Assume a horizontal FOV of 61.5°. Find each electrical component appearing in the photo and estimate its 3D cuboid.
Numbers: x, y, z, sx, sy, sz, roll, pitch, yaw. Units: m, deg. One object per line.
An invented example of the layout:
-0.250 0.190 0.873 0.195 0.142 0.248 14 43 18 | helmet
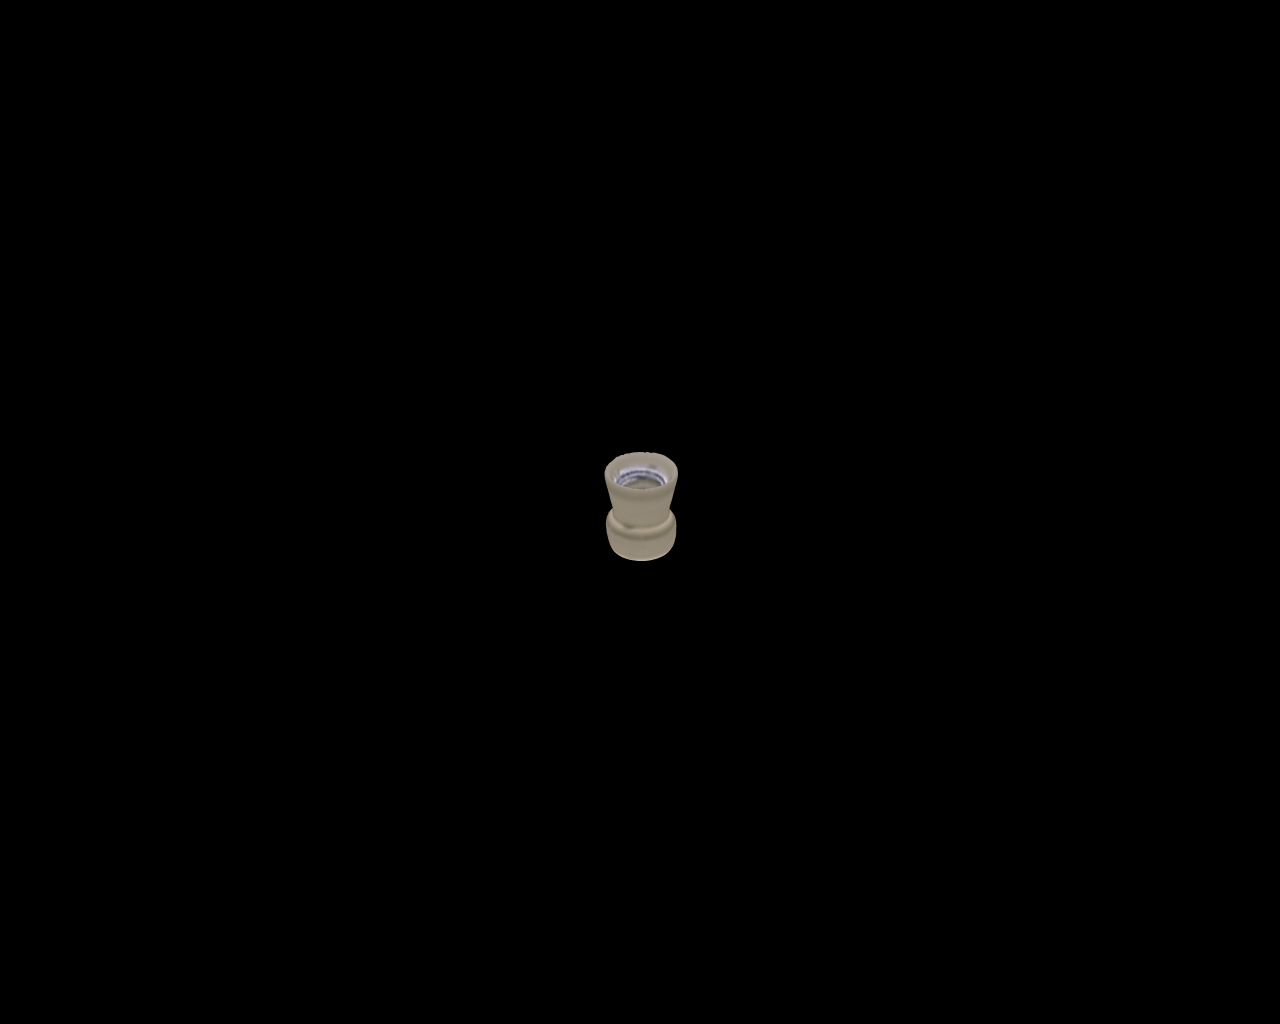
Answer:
0.001 -0.003 0.650 0.045 0.055 0.045 0 34 0 | electrical component
